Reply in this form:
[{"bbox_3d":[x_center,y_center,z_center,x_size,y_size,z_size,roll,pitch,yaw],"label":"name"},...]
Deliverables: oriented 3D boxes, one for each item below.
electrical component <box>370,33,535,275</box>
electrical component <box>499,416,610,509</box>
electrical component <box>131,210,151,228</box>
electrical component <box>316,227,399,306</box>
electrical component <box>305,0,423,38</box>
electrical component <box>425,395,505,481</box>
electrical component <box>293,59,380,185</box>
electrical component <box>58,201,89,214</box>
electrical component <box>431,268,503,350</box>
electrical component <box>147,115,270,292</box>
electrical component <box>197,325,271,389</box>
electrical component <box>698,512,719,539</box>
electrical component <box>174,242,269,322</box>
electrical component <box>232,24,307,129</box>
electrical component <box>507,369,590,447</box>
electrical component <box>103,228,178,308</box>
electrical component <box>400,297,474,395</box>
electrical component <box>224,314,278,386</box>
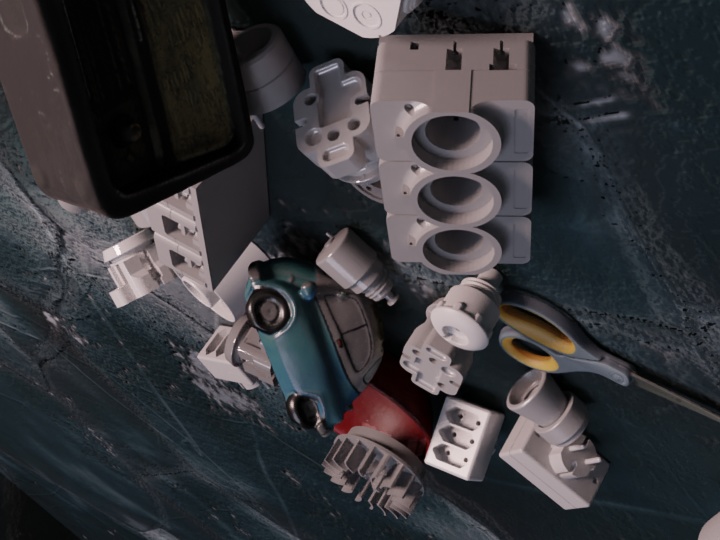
[{"bbox_3d":[0.059,-0.066,0.652,0.089,0.061,0.150,1,145,8],"label":"electrical component"},{"bbox_3d":[0.180,0.163,0.935,0.083,0.047,0.076,40,152,-10],"label":"electrical component"},{"bbox_3d":[-0.189,-0.073,0.958,0.055,0.055,0.047,5,137,44],"label":"electrical component"},{"bbox_3d":[0.000,0.000,0.879,0.078,0.040,0.040,41,152,-13],"label":"electrical component"},{"bbox_3d":[0.004,-0.172,0.588,0.080,0.051,0.080,26,152,15],"label":"electrical component"},{"bbox_3d":[0.104,0.157,1.000,0.047,0.065,0.077,18,177,29],"label":"electrical component"},{"bbox_3d":[-0.006,-0.091,0.711,0.058,0.078,0.057,-18,152,21],"label":"electrical component"},{"bbox_3d":[-0.273,-0.085,1.044,0.040,0.040,0.078,35,153,-1],"label":"electrical component"},{"bbox_3d":[0.085,0.026,0.803,0.048,0.062,0.048,26,152,16],"label":"electrical component"},{"bbox_3d":[-0.125,-0.065,0.859,0.062,0.089,0.150,27,152,14],"label":"electrical component"},{"bbox_3d":[-0.125,0.105,1.178,0.066,0.047,0.076,5,141,44],"label":"electrical component"},{"bbox_3d":[0.315,0.219,0.828,0.099,0.099,0.064,27,146,15],"label":"electrical component"},{"bbox_3d":[-0.134,0.001,1.029,0.099,0.064,0.099,39,163,14],"label":"electrical component"},{"bbox_3d":[-0.093,-0.128,0.763,0.138,0.052,0.073,7,142,40],"label":"electrical component"},{"bbox_3d":[0.155,0.113,0.885,0.055,0.045,0.045,41,152,-13],"label":"electrical component"},{"bbox_3d":[-0.223,-0.006,1.086,0.058,0.078,0.057,-15,104,57],"label":"electrical component"},{"bbox_3d":[0.071,0.060,0.879,0.058,0.057,0.078,29,152,10],"label":"electrical component"},{"bbox_3d":[-0.101,0.079,1.101,0.057,0.058,0.078,22,151,17],"label":"electrical component"}]
